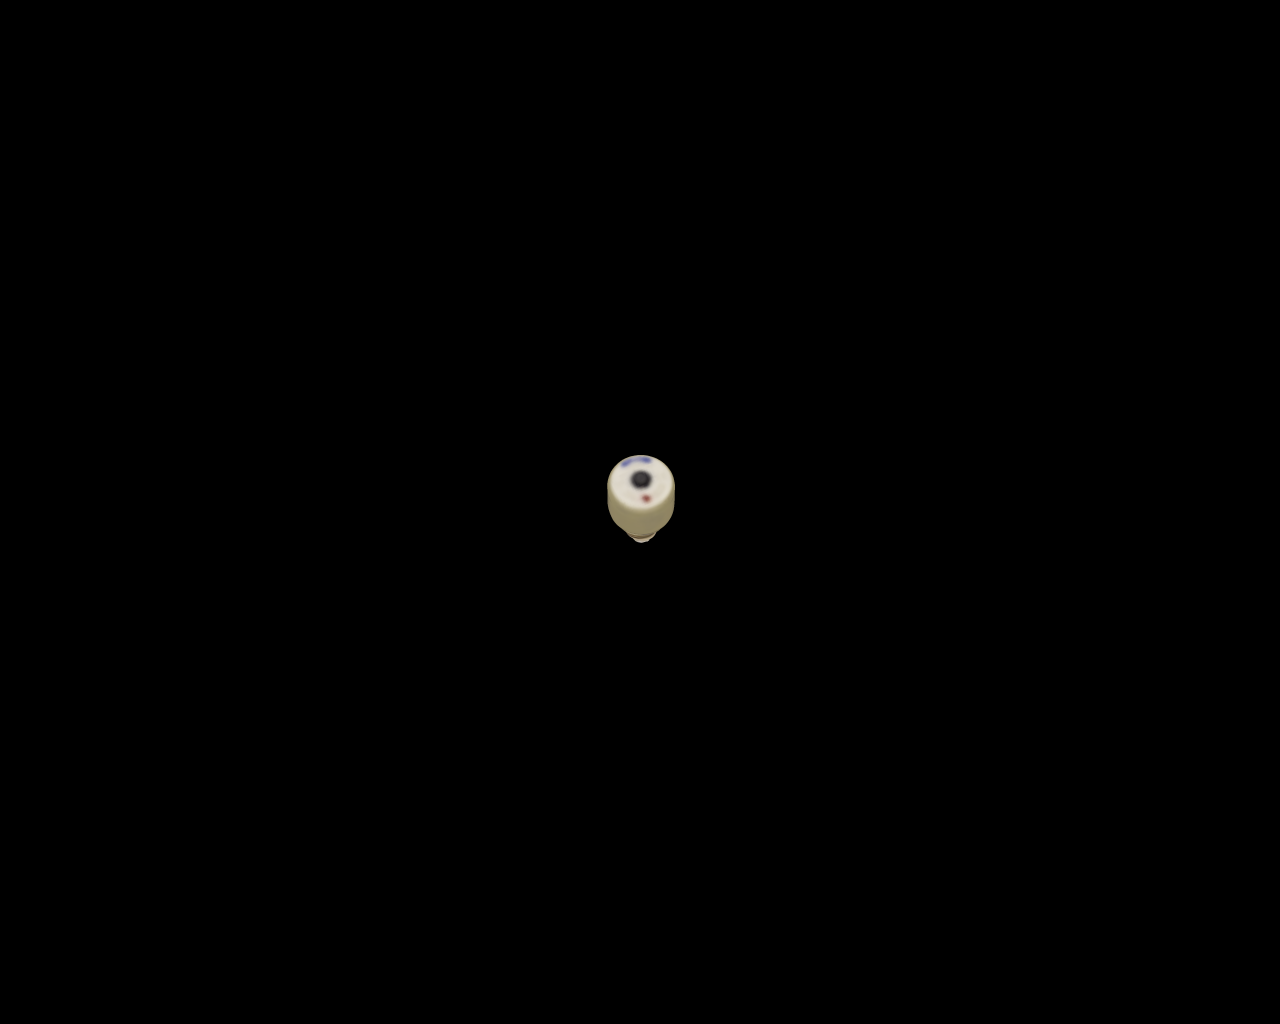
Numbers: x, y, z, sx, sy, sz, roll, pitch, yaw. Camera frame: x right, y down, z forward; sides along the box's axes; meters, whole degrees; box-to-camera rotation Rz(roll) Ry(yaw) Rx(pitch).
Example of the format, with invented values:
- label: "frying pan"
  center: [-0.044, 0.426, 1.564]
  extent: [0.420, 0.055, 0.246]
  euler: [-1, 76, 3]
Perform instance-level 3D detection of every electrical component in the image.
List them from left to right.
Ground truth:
- label: "electrical component"
  center: [0.001, -0.003, 0.650]
  extent: [0.040, 0.040, 0.078]
  euler: [0, -28, 0]
